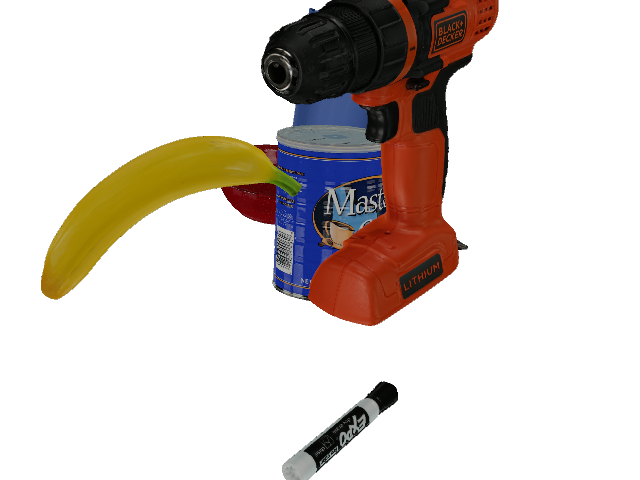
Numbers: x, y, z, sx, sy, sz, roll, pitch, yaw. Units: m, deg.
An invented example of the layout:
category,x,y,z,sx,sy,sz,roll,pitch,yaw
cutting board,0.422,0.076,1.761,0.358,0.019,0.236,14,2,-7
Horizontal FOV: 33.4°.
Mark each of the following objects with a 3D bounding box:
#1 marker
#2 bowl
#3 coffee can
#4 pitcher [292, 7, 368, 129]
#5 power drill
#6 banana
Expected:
category,x,y,z,sx,sy,sz,roll,pitch,yaw
marker,0.017,0.133,0.751,0.020,0.020,0.120,0,22,41
bowl,-0.054,-0.063,1.298,0.162,0.055,0.162,5,26,-3
coffee can,0.010,-0.026,0.958,0.103,0.140,0.103,2,15,-1
pitcher,0.038,-0.123,1.160,0.145,0.243,0.149,9,19,-8
power drill,0.033,-0.050,0.595,0.057,0.188,0.184,24,34,33
banana,-0.115,-0.024,0.733,0.198,0.069,0.037,-23,9,7
